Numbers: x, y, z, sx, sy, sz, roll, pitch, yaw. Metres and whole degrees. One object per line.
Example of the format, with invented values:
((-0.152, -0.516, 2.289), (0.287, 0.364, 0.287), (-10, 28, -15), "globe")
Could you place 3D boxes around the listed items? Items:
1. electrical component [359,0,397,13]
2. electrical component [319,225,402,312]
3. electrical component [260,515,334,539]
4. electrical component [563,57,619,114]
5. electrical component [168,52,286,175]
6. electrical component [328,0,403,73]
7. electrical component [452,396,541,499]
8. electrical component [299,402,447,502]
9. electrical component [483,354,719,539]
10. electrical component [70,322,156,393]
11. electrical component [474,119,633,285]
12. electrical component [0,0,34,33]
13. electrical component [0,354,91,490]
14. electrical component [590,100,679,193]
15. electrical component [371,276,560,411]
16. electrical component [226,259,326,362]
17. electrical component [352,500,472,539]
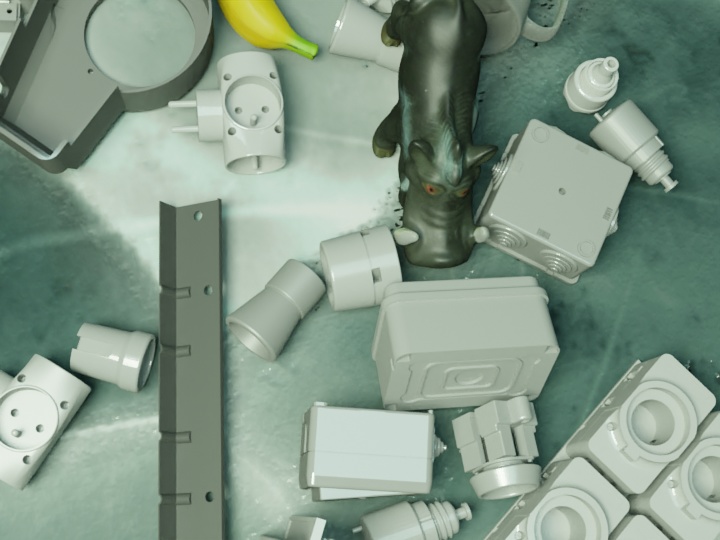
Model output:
((0.025, -0.230, 0.806), (0.043, 0.043, 0.081), (34, 74, 0), "electrical component")
((0.000, 0.000, 0.743), (0.047, 0.055, 0.055), (-12, 79, -8), "electrical component")
((-0.032, 0.194, 0.656), (0.063, 0.121, 0.078), (19, 75, -7), "electrical component")
((0.175, -0.140, 0.799), (0.035, 0.061, 0.035), (2, 77, -8), "electrical component")
((-0.095, -0.109, 0.758), (0.079, 0.044, 0.077), (-4, 77, -10), "electrical component")
((0.014, -0.169, 0.792), (0.065, 0.044, 0.044), (19, 75, -9), "electrical component")
((0.094, 0.122, 0.721), (0.048, 0.066, 0.055), (8, 61, -36), "electrical component")
((0.010, 0.124, 0.710), (0.096, 0.061, 0.061), (5, 76, -8), "electrical component")
((0.181, 0.159, 0.730), (0.105, 0.060, 0.186), (44, 75, 3), "electrical component")
((-0.163, 0.056, 0.712), (0.046, 0.040, 0.040), (14, 75, 1), "electrical component")
((0.139, -0.050, 0.779), (0.100, 0.048, 0.099), (26, 74, -2), "electrical component")
((-0.252, -0.214, 0.753), (0.058, 0.057, 0.078), (0, 77, -9), "electrical component")
((-0.228, 0.088, 0.691), (0.079, 0.044, 0.077), (32, 74, 0), "electrical component")
((0.207, -0.091, 0.803), (0.040, 0.040, 0.078), (-39, 85, -15), "electrical component")
((0.069, 0.049, 0.725), (0.113, 0.078, 0.057), (-3, 54, -9), "electrical component")
((-0.054, 0.025, 0.736), (0.044, 0.044, 0.065), (40, 70, 2), "electrical component")
((0.036, 0.173, 0.714), (0.078, 0.040, 0.040), (-17, 80, -13), "electrical component")
